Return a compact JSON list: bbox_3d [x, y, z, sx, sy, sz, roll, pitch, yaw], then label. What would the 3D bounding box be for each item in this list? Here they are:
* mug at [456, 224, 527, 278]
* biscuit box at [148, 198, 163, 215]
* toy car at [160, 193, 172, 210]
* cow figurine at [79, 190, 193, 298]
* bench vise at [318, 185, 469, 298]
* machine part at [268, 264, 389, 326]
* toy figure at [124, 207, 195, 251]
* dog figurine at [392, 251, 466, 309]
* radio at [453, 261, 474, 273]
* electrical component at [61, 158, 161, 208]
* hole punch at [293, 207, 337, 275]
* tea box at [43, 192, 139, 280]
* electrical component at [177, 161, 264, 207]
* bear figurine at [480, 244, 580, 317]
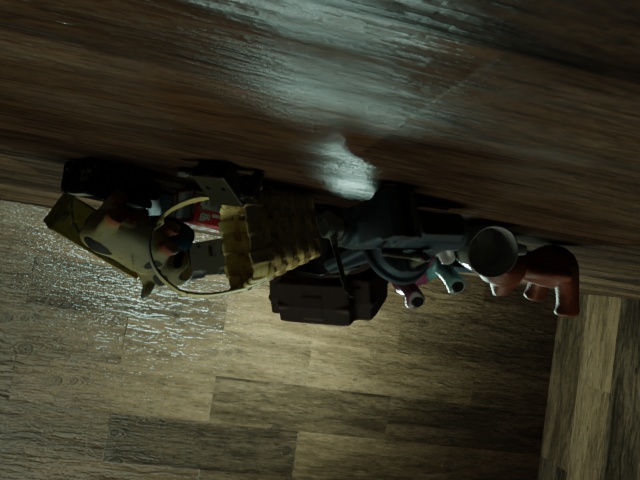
[{"bbox_3d":[0.265,0.009,0.858,0.110,0.080,0.107,-6,-171,-9],"label":"mug"},{"bbox_3d":[-0.335,-0.033,1.032,0.063,0.059,0.202,8,146,1],"label":"biscuit box"},{"bbox_3d":[-0.334,-0.048,1.157,0.161,0.103,0.109,10,176,-44],"label":"toy car"},{"bbox_3d":[-0.283,0.019,0.847,0.127,0.085,0.194,-32,134,24],"label":"cow figurine"},{"bbox_3d":[0.071,0.007,0.729,0.223,0.129,0.240,-12,169,-33],"label":"bench vise"},{"bbox_3d":[0.019,0.083,1.018,0.201,0.087,0.201,1,-166,20],"label":"machine part"},{"bbox_3d":[-0.290,-0.021,0.909,0.154,0.064,0.058,21,-155,-36],"label":"toy figure"},{"bbox_3d":[0.151,0.014,0.933,0.108,0.191,0.219,-27,-156,1],"label":"dog figurine"},{"bbox_3d":[0.255,0.024,1.100,0.131,0.073,0.229,10,175,-7],"label":"radio"},{"bbox_3d":[-0.331,-0.088,0.865,0.115,0.058,0.134,8,177,45],"label":"electrical component"},{"bbox_3d":[-0.002,-0.003,0.976,0.142,0.115,0.092,11,-167,44],"label":"hole punch"},{"bbox_3d":[-0.382,-0.008,0.937,0.169,0.068,0.098,38,169,-34],"label":"tea box"},{"bbox_3d":[-0.124,-0.075,0.697,0.102,0.045,0.078,4,146,32],"label":"electrical component"},{"bbox_3d":[0.357,0.068,0.948,0.196,0.131,0.120,-6,-162,-22],"label":"bear figurine"}]
